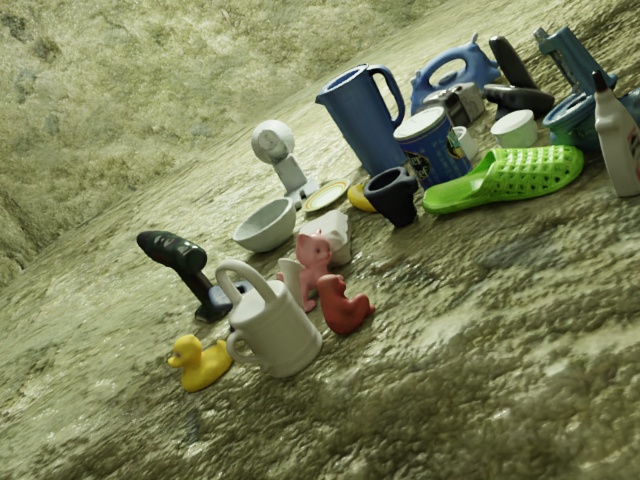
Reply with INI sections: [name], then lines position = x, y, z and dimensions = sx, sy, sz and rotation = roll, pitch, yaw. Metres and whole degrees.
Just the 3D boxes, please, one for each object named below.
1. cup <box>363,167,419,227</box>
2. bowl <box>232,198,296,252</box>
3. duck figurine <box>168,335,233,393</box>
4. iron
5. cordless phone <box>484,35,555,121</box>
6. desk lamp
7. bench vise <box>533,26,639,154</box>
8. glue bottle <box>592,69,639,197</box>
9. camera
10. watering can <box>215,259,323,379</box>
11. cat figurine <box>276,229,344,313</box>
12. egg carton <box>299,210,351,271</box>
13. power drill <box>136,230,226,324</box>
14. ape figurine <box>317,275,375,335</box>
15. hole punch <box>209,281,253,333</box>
[cup]
position = 0.148, -0.074, 1.047
dimensions = 0.117, 0.095, 0.092
rotation = -3, 37, 52
[bowl]
position = -0.116, -0.023, 1.330
dimensions = 0.167, 0.075, 0.167
rotation = -28, 22, 13
[duck figurine]
position = -0.208, 0.198, 0.977
dimensions = 0.104, 0.086, 0.077
rotation = -34, 22, -2
[iron]
position = 0.317, -0.407, 1.452
dimensions = 0.257, 0.142, 0.118
rotation = -23, 24, 24
[cordless phone]
position = 0.377, -0.331, 1.150
dimensions = 0.094, 0.185, 0.147
rotation = -34, 22, -3
[desk lamp]
position = -0.096, -0.210, 1.509
dimensions = 0.118, 0.214, 0.203
rotation = -32, 22, 3
[bench vise]
position = 0.410, -0.228, 0.840
dimensions = 0.206, 0.220, 0.122
rotation = -7, 34, 48
[glue bottle]
position = 0.391, -0.146, 0.757
dimensions = 0.037, 0.173, 0.078
rotation = -8, 33, 47
[camera]
position = 0.284, -0.303, 1.333
dimensions = 0.143, 0.101, 0.136
rotation = -43, 24, -23
[watering can]
position = -0.084, 0.101, 0.863
dimensions = 0.100, 0.194, 0.173
rotation = -21, 25, 28
[cat figurine]
position = -0.021, 0.042, 1.004
dimensions = 0.128, 0.118, 0.067
rotation = -41, 23, -19
[egg carton]
position = 0.010, 0.004, 1.107
dimensions = 0.107, 0.069, 0.150
rotation = -27, 22, 15
[power drill]
position = -0.276, 0.068, 1.176
dimensions = 0.076, 0.209, 0.228
rotation = -45, 25, -27
[ape figurine]
position = 0.029, 0.091, 0.867
dimensions = 0.076, 0.092, 0.077
rotation = -41, 23, -19
[hole punch]
position = -0.145, 0.111, 1.065
dimensions = 0.101, 0.091, 0.108
rotation = -35, 22, -5
